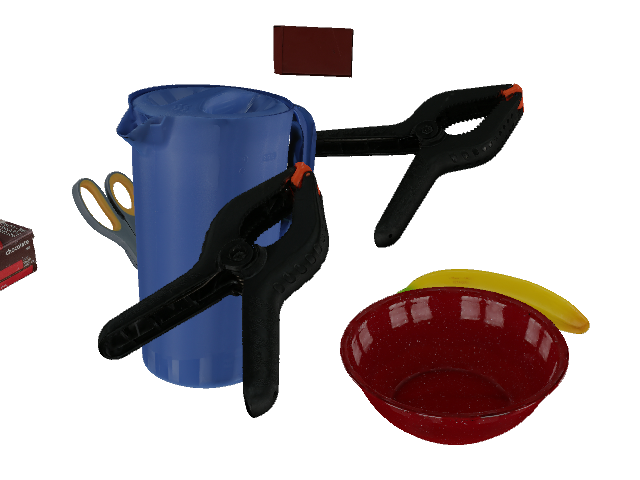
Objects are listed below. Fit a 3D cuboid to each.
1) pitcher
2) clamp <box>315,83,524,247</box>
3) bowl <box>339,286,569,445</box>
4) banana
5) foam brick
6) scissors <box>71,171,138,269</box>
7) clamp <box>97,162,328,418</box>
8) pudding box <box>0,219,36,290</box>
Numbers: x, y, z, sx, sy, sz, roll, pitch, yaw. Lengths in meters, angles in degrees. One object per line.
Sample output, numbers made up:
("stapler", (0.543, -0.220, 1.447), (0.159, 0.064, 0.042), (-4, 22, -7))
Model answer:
("pitcher", (-0.086, -0.007, 0.900), (0.149, 0.243, 0.145), (4, 19, 2))
("clamp", (0.100, -0.080, 0.977), (0.210, 0.165, 0.036), (-23, -43, -6))
("bowl", (0.095, 0.097, 0.770), (0.162, 0.055, 0.162), (-1, 30, 1))
("banana", (0.178, 0.061, 1.104), (0.198, 0.037, 0.069), (7, 41, 12))
("foam brick", (-0.008, -0.200, 1.129), (0.078, 0.051, 0.053), (0, 12, -12))
("scissors", (-0.197, 0.004, 1.186), (0.016, 0.201, 0.096), (-27, 20, 35))
("clamp", (-0.040, 0.027, 0.639), (0.120, 0.171, 0.039), (28, -24, 26))
("pudding box", (-0.272, 0.011, 0.753), (0.114, 0.039, 0.089), (14, 30, 29))
